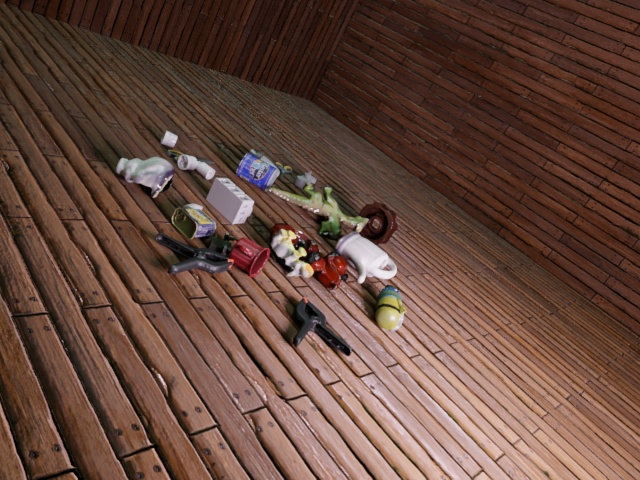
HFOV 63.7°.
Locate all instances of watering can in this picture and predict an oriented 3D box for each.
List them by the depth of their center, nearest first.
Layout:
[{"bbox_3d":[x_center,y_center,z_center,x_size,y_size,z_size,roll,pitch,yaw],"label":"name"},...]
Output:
[{"bbox_3d":[0.145,0.064,1.784,0.226,0.103,0.348,36,19,22],"label":"watering can"}]

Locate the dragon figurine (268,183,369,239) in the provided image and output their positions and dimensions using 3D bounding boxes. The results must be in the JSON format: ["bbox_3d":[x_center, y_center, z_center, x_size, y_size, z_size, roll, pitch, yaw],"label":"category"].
[{"bbox_3d":[0.006,-0.102,2.023,0.410,0.119,0.248,4,39,-29],"label":"dragon figurine"}]

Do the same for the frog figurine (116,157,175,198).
[{"bbox_3d":[-0.537,-0.217,1.592,0.159,0.120,0.140,38,39,-7],"label":"frog figurine"}]
